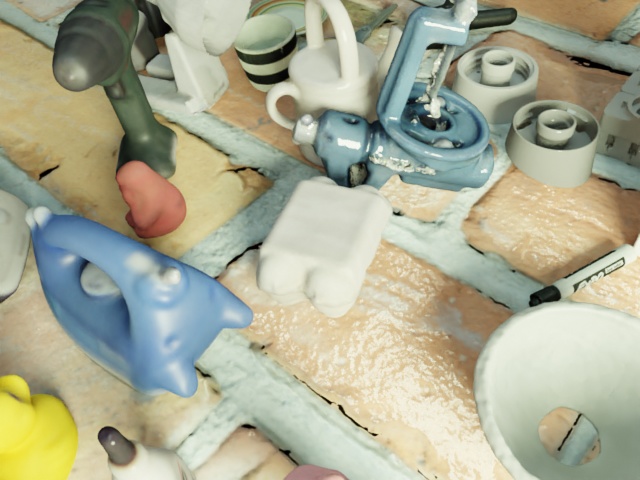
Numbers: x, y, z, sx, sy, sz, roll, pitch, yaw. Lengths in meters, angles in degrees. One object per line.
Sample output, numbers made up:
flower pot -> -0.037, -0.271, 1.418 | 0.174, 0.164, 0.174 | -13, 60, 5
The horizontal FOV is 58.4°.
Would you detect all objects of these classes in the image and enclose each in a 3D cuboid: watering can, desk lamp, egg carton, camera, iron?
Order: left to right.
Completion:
iron -> -0.194, 0.029, 0.514 | 0.257, 0.142, 0.119 | 22, 55, 23
camera -> -0.272, -0.341, 0.872 | 0.137, 0.101, 0.143 | -20, 50, -11
desk lamp -> -0.179, -0.271, 0.726 | 0.202, 0.214, 0.118 | 16, 53, 19
egg carton -> 0.005, 0.002, 0.564 | 0.107, 0.069, 0.150 | 13, 52, 17
watering can -> 0.021, -0.188, 0.645 | 0.100, 0.194, 0.173 | 33, 60, 30

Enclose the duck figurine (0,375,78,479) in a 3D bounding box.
duck figurine -> -0.240, 0.156, 0.445 | 0.077, 0.086, 0.104 | -11, 49, -3

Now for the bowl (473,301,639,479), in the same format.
bowl -> 0.196, 0.132, 0.427 | 0.167, 0.075, 0.167 | -3, 49, 4

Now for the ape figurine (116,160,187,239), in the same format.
ape figurine -> -0.188, -0.048, 0.613 | 0.076, 0.092, 0.077 | -5, 49, 2

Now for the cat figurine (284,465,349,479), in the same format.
cat figurine -> 0.021, 0.189, 0.367 | 0.127, 0.118, 0.067 | 14, 52, 18

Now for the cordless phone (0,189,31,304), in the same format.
cordless phone -> -0.366, -0.032, 0.556 | 0.094, 0.185, 0.147 | -13, 49, -5

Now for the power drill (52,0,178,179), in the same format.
power drill -> -0.225, -0.167, 0.643 | 0.075, 0.209, 0.229 | -10, 49, -2

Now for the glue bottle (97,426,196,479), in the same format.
glue bottle -> -0.106, 0.161, 0.368 | 0.037, 0.173, 0.078 | -25, 51, -15

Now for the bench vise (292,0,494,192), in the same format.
bench vise -> 0.079, -0.125, 0.567 | 0.207, 0.220, 0.121 | -15, 49, -7
